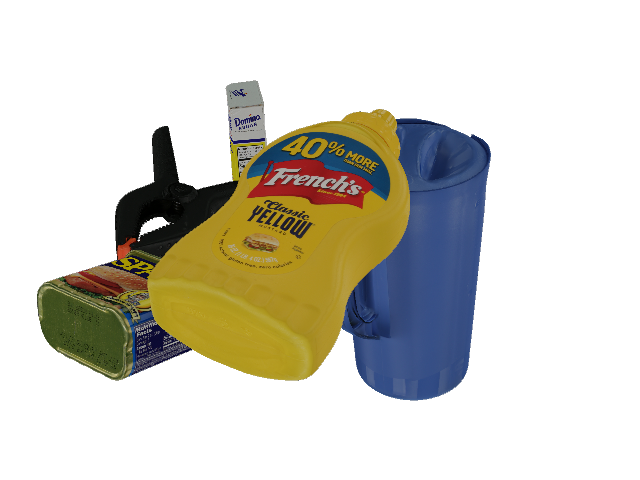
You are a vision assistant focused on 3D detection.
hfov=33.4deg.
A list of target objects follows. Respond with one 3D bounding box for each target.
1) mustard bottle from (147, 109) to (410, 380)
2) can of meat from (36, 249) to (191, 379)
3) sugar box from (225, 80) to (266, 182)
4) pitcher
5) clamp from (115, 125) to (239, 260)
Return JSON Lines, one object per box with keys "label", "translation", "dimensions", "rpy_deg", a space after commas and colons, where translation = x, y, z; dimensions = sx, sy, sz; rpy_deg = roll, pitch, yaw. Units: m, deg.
{"label": "mustard bottle", "translation": [-0.005, -0.013, 0.584], "dimensions": [0.096, 0.058, 0.191], "rpy_deg": [18, 46, 21]}
{"label": "can of meat", "translation": [-0.135, 0.051, 0.744], "dimensions": [0.102, 0.057, 0.083], "rpy_deg": [17, 25, 37]}
{"label": "sugar box", "translation": [-0.084, -0.091, 1.267], "dimensions": [0.048, 0.176, 0.093], "rpy_deg": [-8, 26, -4]}
{"label": "pitcher", "translation": [0.075, 0.026, 0.955], "dimensions": [0.149, 0.243, 0.145], "rpy_deg": [-5, 32, -3]}
{"label": "clamp", "translation": [-0.143, -0.042, 1.045], "dimensions": [0.165, 0.036, 0.209], "rpy_deg": [24, 42, 22]}
